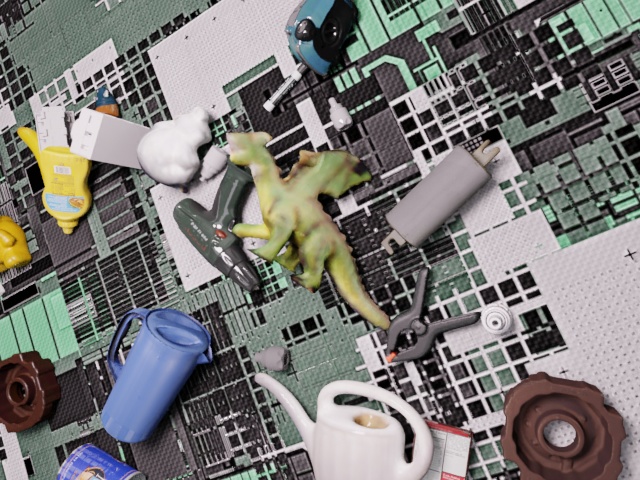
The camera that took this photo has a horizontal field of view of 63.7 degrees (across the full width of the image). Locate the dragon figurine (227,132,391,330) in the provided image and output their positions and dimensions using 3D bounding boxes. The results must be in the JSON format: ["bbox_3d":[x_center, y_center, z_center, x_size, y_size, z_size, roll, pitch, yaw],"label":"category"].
[{"bbox_3d":[0.003,-0.045,0.888,0.409,0.122,0.244,32,86,-8],"label":"dragon figurine"}]

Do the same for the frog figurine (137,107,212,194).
[{"bbox_3d":[-0.276,-0.187,1.003,0.157,0.122,0.140,-49,53,24],"label":"frog figurine"}]

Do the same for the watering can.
[{"bbox_3d":[0.027,0.346,0.874,0.347,0.104,0.225,1,89,33],"label":"watering can"}]
